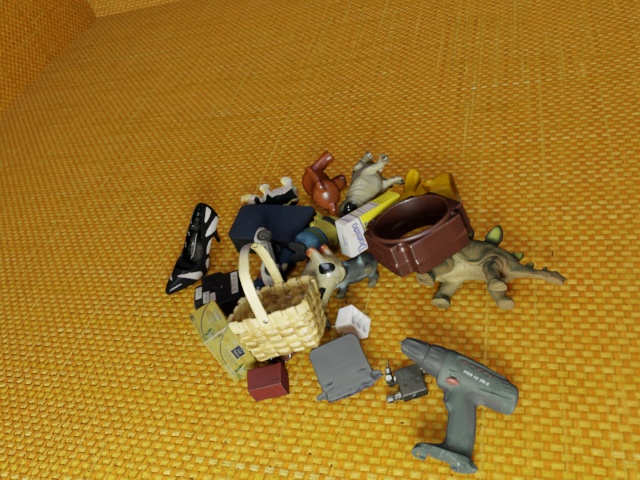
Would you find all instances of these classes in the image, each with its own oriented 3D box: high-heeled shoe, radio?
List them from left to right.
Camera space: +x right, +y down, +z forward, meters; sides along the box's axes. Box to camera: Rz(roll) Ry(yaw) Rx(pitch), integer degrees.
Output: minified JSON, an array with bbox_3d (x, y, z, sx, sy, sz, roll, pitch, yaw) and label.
[{"bbox_3d":[-0.352,0.020,1.443,0.086,0.145,0.249,13,52,32],"label":"high-heeled shoe"},{"bbox_3d":[-0.126,-0.027,1.453,0.230,0.073,0.131,2,50,25],"label":"radio"}]

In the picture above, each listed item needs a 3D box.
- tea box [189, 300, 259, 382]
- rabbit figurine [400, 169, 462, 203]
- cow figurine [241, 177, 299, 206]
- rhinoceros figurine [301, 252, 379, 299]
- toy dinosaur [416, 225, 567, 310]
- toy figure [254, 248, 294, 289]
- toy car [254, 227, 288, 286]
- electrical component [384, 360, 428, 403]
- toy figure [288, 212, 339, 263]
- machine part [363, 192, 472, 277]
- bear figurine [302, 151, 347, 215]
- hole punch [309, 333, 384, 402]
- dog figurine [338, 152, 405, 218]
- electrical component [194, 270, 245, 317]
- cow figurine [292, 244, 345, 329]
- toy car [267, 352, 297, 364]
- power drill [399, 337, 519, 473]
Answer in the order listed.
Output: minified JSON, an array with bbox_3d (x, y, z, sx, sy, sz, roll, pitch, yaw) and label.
[{"bbox_3d":[-0.208,0.222,1.175,0.068,0.169,0.098,-35,46,-10],"label":"tea box"},{"bbox_3d":[0.257,-0.106,1.352,0.173,0.121,0.162,-27,47,24],"label":"rabbit figurine"},{"bbox_3d":[-0.144,-0.110,1.545,0.167,0.068,0.098,-19,50,4],"label":"cow figurine"},{"bbox_3d":[0.047,0.076,1.284,0.190,0.073,0.112,-15,46,7],"label":"rhinoceros figurine"},{"bbox_3d":[0.295,0.051,1.197,0.472,0.104,0.198,5,43,31],"label":"toy dinosaur"},{"bbox_3d":[-0.122,0.088,1.350,0.058,0.064,0.154,40,69,-2],"label":"toy figure"},{"bbox_3d":[-0.118,0.052,1.290,0.056,0.073,0.202,-23,46,3],"label":"toy car"},{"bbox_3d":[0.174,0.273,1.065,0.102,0.045,0.078,-15,43,8],"label":"electrical component"},{"bbox_3d":[-0.003,-0.001,1.351,0.089,0.082,0.180,26,35,19],"label":"toy figure"},{"bbox_3d":[0.213,-0.019,1.191,0.201,0.087,0.201,-30,25,-11],"label":"machine part"},{"bbox_3d":[0.023,-0.152,1.449,0.132,0.120,0.196,-36,22,-7],"label":"bear figurine"},{"bbox_3d":[0.047,0.264,1.108,0.142,0.092,0.116,-22,73,-3],"label":"hole punch"},{"bbox_3d":[0.097,-0.122,1.383,0.190,0.121,0.172,-45,12,-11],"label":"dog figurine"},{"bbox_3d":[-0.252,0.137,1.354,0.134,0.058,0.115,-17,42,6],"label":"electrical component"},{"bbox_3d":[-0.008,0.122,1.209,0.127,0.085,0.194,42,114,28],"label":"cow figurine"},{"bbox_3d":[-0.129,0.210,1.241,0.089,0.053,0.202,-39,45,-20],"label":"toy car"},{"bbox_3d":[0.230,0.299,0.976,0.232,0.085,0.207,17,52,14],"label":"power drill"}]
